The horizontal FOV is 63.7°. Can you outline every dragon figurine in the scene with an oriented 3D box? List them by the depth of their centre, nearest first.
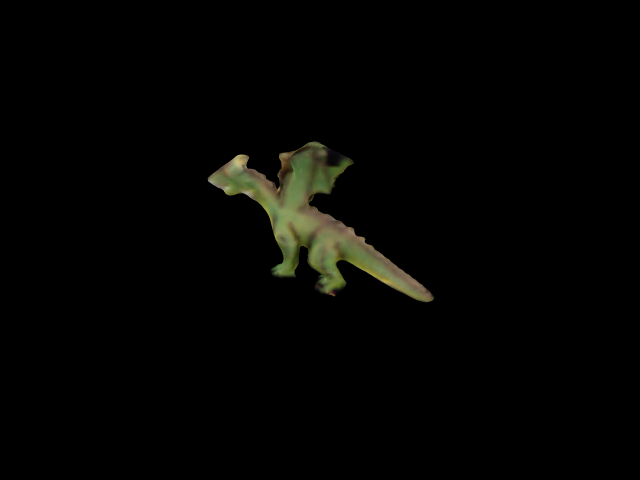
[{"bbox_3d":[0.003,-0.043,0.850,0.411,0.237,0.125,15,41,17],"label":"dragon figurine"}]
